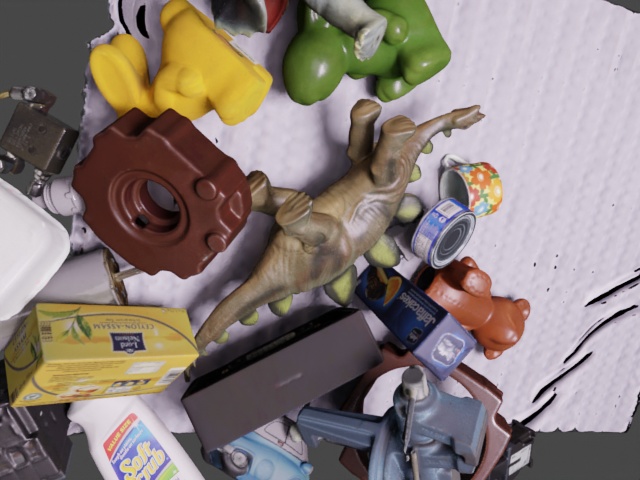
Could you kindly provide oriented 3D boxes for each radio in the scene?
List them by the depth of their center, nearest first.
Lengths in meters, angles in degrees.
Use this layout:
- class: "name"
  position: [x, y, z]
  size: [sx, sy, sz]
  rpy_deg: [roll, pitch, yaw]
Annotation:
- class: "radio"
  position: [-0.047, 0.161, 0.663]
  size: [0.230, 0.131, 0.073]
  rpy_deg: [-24, 90, -9]

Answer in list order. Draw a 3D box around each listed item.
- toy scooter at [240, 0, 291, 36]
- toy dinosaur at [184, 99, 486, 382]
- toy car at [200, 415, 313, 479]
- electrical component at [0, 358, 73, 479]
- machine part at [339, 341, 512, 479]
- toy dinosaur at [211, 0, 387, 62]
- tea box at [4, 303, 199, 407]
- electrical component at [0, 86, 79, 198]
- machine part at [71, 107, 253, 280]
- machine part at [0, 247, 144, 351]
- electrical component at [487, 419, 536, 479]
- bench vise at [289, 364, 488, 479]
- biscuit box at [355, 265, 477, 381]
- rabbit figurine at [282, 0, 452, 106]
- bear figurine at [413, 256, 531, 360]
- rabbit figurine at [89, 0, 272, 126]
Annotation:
- class: "toy scooter"
  position: [-0.073, -0.315, 0.551]
  size: [0.135, 0.075, 0.183]
  rpy_deg: [-36, 109, -7]
- class: "toy dinosaur"
  position: [-0.001, -0.002, 0.622]
  size: [0.471, 0.105, 0.198]
  rpy_deg: [-35, 136, 0]
- class: "toy car"
  position: [-0.074, 0.281, 0.717]
  size: [0.161, 0.109, 0.103]
  rpy_deg: [44, 60, -20]
- class: "electrical component"
  position: [-0.326, 0.206, 0.601]
  size: [0.058, 0.115, 0.134]
  rpy_deg: [-21, 114, -7]
- class: "machine part"
  position: [0.136, 0.249, 0.731]
  size: [0.201, 0.087, 0.201]
  rpy_deg: [32, 97, 13]
- class: "toy dinosaur"
  position: [0.022, -0.303, 0.492]
  size: [0.192, 0.131, 0.405]
  rpy_deg: [31, 60, 10]
- class: "tea box"
  position: [-0.232, 0.122, 0.581]
  size: [0.169, 0.068, 0.098]
  rpy_deg: [12, 133, -46]
- class: "electrical component"
  position: [-0.298, -0.104, 0.546]
  size: [0.078, 0.045, 0.102]
  rpy_deg: [36, 96, 9]
- class: "machine part"
  position: [-0.161, -0.041, 0.542]
  size: [0.180, 0.056, 0.179]
  rpy_deg: [9, 124, 13]
- class: "machine part"
  position: [-0.306, 0.068, 0.588]
  size: [0.243, 0.079, 0.079]
  rpy_deg: [-19, 111, -11]
- class: "electrical component"
  position: [0.292, 0.347, 0.862]
  size: [0.119, 0.048, 0.074]
  rpy_deg: [-15, 111, -31]
- class: "bench vise"
  position: [0.066, 0.229, 0.621]
  size: [0.129, 0.241, 0.223]
  rpy_deg: [-62, 144, -40]
- class: "biscuit box"
  position: [0.107, 0.087, 0.656]
  size: [0.059, 0.203, 0.063]
  rpy_deg: [42, 91, -23]
- class: "rabbit figurine"
  position: [0.033, -0.216, 0.587]
  size: [0.170, 0.121, 0.159]
  rpy_deg: [-25, 105, -12]
- class: "bear figurine"
  position: [0.222, 0.108, 0.744]
  size: [0.196, 0.132, 0.120]
  rpy_deg: [34, 99, -18]
- class: "rabbit figurine"
  position: [-0.155, -0.146, 0.556]
  size: [0.162, 0.122, 0.173]
  rpy_deg: [35, 112, -21]
